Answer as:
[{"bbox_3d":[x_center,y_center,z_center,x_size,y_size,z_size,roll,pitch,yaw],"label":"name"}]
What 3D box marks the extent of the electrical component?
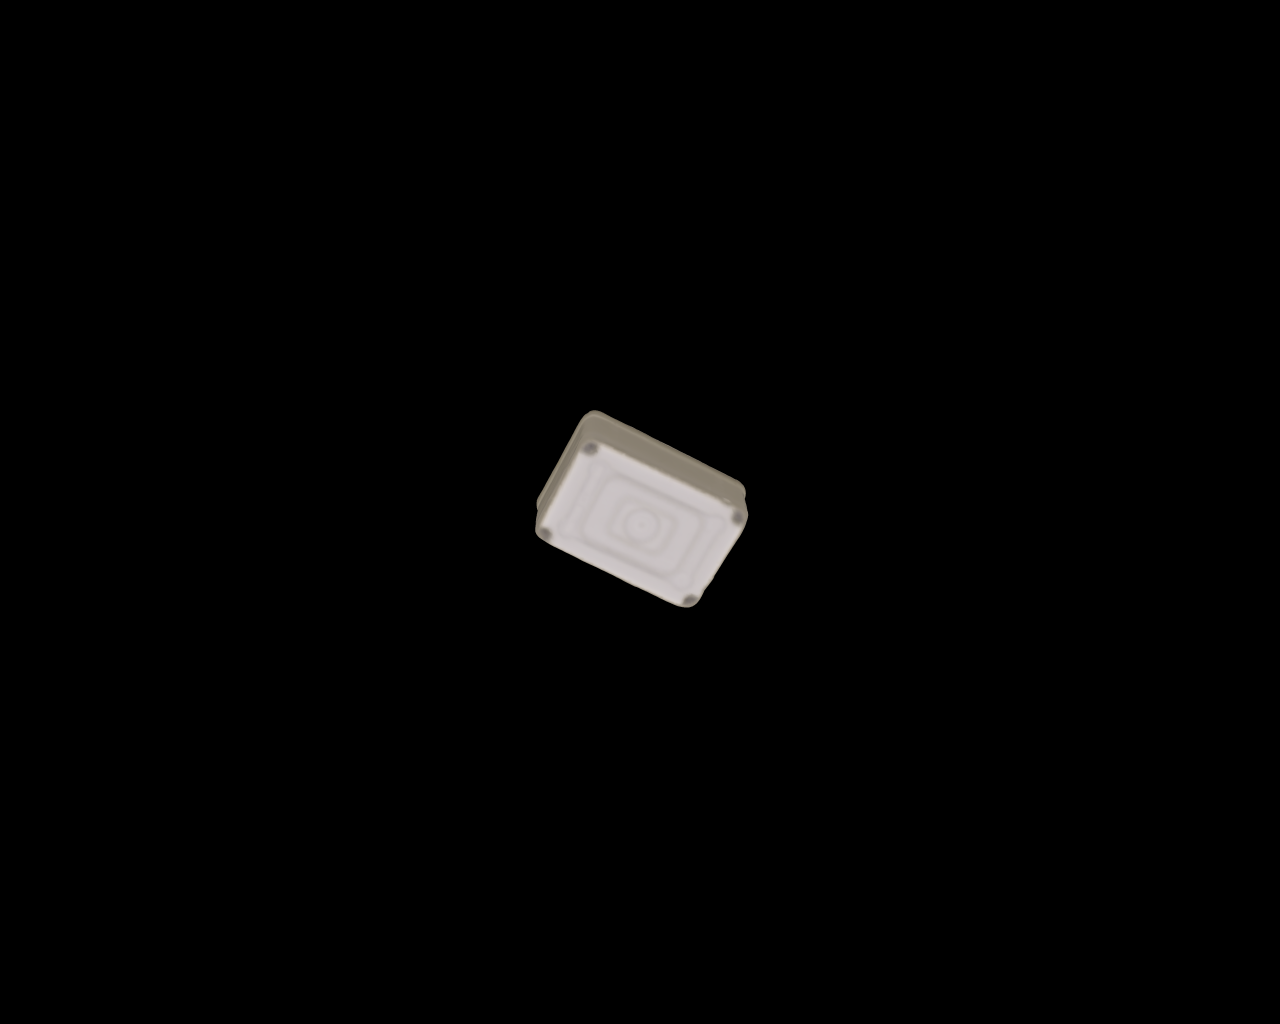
[{"bbox_3d":[0.001,-0.003,0.650,0.113,0.078,0.057,26,21,-11],"label":"electrical component"}]
